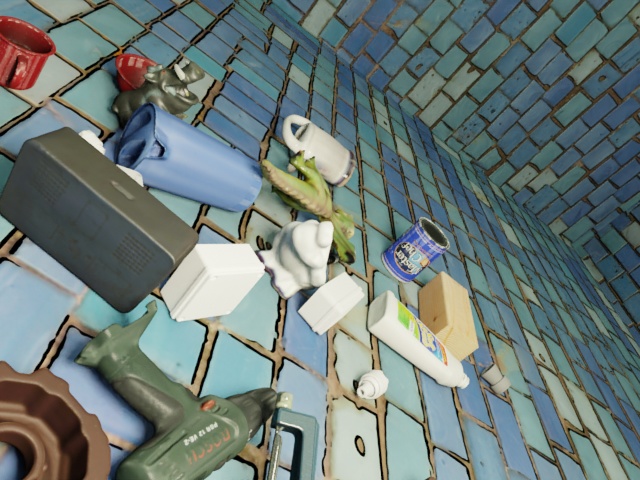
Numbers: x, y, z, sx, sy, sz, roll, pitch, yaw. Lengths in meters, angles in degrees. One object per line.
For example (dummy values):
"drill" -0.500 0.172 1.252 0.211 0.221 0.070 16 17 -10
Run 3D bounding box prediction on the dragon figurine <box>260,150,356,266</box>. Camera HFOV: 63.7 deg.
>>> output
"dragon figurine" 0.003 -0.054 1.070 0.244 0.121 0.411 51 13 6

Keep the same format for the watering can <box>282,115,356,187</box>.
"watering can" -0.009 -0.212 1.330 0.222 0.102 0.356 32 28 -22

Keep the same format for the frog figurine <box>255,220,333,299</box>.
"frog figurine" -0.023 0.017 0.928 0.122 0.157 0.140 22 34 -40
